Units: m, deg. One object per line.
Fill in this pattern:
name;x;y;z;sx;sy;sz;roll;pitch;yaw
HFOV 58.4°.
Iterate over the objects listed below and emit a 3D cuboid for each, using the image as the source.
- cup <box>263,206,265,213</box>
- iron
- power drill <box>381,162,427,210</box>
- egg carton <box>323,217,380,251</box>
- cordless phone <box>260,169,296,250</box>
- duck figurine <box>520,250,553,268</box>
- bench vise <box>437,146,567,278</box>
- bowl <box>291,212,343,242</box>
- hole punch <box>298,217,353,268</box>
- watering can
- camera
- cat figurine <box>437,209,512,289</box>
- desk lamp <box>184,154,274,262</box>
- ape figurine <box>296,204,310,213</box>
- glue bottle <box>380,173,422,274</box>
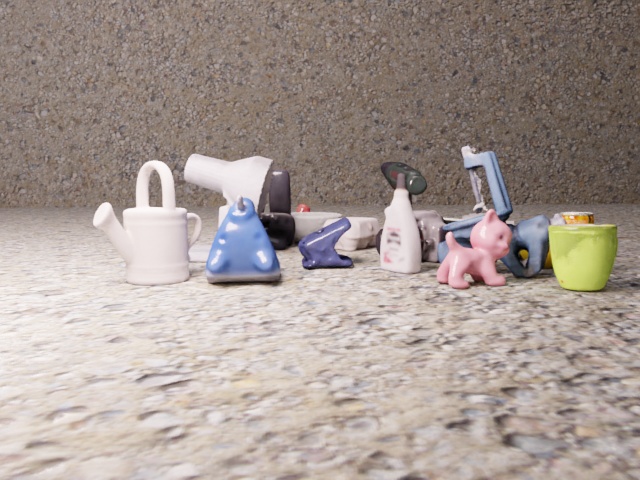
cup;-0.189;-0.048;1.523;0.092;0.095;0.117;-3;7;-20
iron;-0.127;-0.009;0.970;0.118;0.141;0.258;-1;7;-5
power drill;0.220;-0.113;1.578;0.076;0.208;0.229;-2;7;-18
egg carton;0.075;-0.016;1.342;0.107;0.069;0.151;4;8;31
cordless phone;-0.131;-0.072;1.335;0.147;0.185;0.094;-1;7;-4
duck figurine;0.409;0.005;1.075;0.077;0.086;0.104;0;7;6
bench vise;0.308;-0.051;0.982;0.207;0.220;0.121;1;7;9
bowl;-0.026;-0.030;1.451;0.167;0.075;0.167;0;6;0
hole punch;0.010;0.004;1.076;0.101;0.091;0.108;-1;7;-4
watering can;-0.269;-0.029;0.919;0.100;0.194;0.173;3;7;24
camera;0.172;-0.009;1.141;0.137;0.101;0.142;-4;7;-29
cat figurine;0.247;0.011;0.890;0.128;0.118;0.067;-3;7;-21
desk lamp;-0.192;-0.066;1.151;0.203;0.213;0.118;0;7;3
ape figurine;-0.045;-0.054;1.582;0.076;0.092;0.078;1;7;11
glue bottle;0.141;-0.030;1.004;0.037;0.173;0.077;-6;9;-41
